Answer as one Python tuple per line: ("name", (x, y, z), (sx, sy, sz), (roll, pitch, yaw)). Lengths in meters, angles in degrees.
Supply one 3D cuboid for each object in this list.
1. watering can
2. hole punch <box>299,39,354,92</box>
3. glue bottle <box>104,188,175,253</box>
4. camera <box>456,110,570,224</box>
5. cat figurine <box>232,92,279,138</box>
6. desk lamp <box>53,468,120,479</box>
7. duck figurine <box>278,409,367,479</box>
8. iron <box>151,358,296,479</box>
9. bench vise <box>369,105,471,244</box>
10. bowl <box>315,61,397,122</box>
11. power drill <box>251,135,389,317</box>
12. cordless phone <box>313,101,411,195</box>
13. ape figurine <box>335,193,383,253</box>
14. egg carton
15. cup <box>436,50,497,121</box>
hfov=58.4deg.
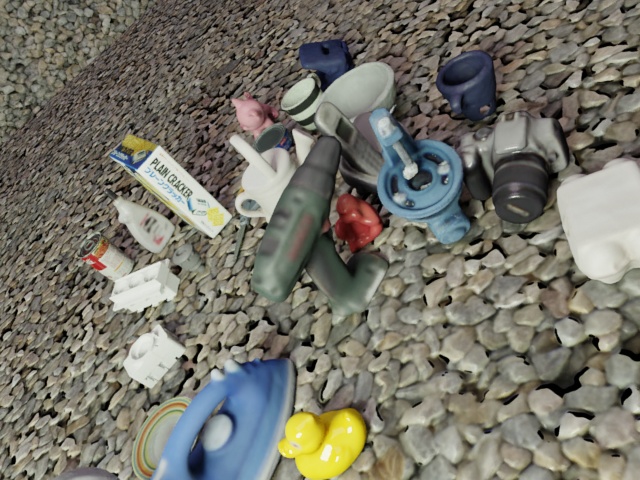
("watering can", (-0.081, -0.118, 0.989), (0.100, 0.195, 0.173), (16, 66, 46))
("hole punch", (0.014, -0.395, 1.244), (0.101, 0.091, 0.108), (-27, 42, 18))
("glue bottle", (-0.382, -0.049, 1.194), (0.037, 0.174, 0.078), (-2, 54, 39))
("camera", (0.250, -0.095, 0.767), (0.142, 0.101, 0.137), (-9, 49, 34))
("cat figurine", (-0.145, -0.277, 1.249), (0.067, 0.118, 0.127), (-28, 41, 17))
("desk lamp", (-0.206, 0.360, 0.643), (0.202, 0.214, 0.118), (9, 61, 44))
("duck figurine", (-0.002, 0.234, 0.689), (0.104, 0.086, 0.077), (-36, 39, 7))
("iron", (-0.129, 0.243, 0.742), (0.118, 0.142, 0.258), (2, 56, 41))
("bench vise", (0.109, -0.110, 0.803), (0.121, 0.220, 0.206), (-45, 39, -3))
("bowl", (0.078, -0.249, 1.071), (0.167, 0.075, 0.167), (-22, 43, 23))
("power drill", (0.007, 0.003, 0.794), (0.075, 0.209, 0.230), (11, 62, 45))
("cordless phone", (0.065, -0.174, 0.925), (0.093, 0.186, 0.147), (-9, 50, 34))
("ape figurine", (0.054, -0.035, 0.883), (0.077, 0.092, 0.076), (4, 58, 42))
("egg carton", (0.335, -0.024, 0.657), (0.107, 0.070, 0.150), (-22, 43, 23))
("cup", (0.238, -0.225, 0.900), (0.091, 0.095, 0.118), (-4, 53, 38))
